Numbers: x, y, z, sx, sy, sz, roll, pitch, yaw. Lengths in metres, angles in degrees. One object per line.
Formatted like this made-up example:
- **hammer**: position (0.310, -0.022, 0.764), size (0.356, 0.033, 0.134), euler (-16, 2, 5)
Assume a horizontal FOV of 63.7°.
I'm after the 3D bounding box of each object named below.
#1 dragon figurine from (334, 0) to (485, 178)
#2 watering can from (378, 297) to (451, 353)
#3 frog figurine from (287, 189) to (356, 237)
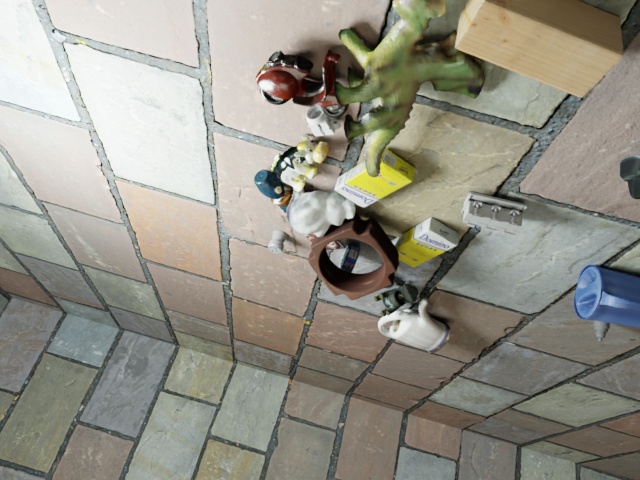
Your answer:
- **dragon figurine**: position (0.160, -0.255, 0.892), size (0.242, 0.125, 0.402), euler (-3, -33, 17)
- **watering can**: position (0.332, 0.282, 1.691), size (0.223, 0.106, 0.341), euler (23, -30, -12)
- **frog figurine**: position (0.004, -0.064, 1.270), size (0.160, 0.134, 0.125), euler (18, 42, 20)
